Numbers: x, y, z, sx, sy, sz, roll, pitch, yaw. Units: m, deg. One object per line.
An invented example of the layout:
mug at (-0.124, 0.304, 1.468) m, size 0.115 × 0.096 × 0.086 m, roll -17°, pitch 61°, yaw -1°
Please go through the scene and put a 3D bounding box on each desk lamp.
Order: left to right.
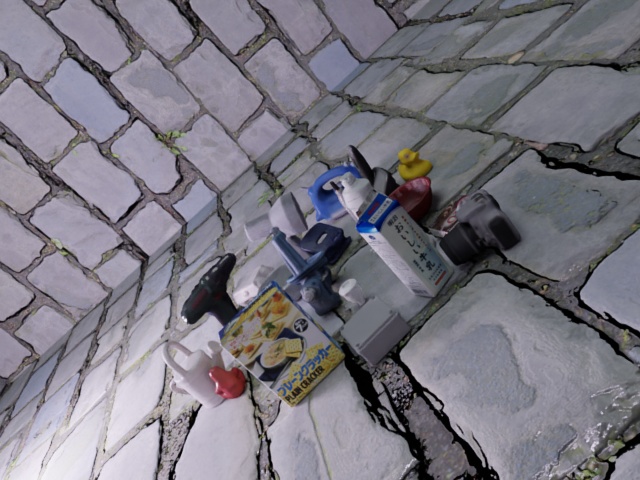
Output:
desk lamp at (-0.099, -0.006, 1.640) m, size 0.203 × 0.214 × 0.118 m, roll -39°, pitch 21°, yaw 11°

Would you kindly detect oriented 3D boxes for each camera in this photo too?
camera at (0.295, -0.025, 1.123) m, size 0.136 × 0.101 × 0.143 m, roll -38°, pitch 21°, yaw 13°

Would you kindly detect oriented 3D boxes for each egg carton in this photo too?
egg carton at (-0.199, 0.141, 1.738) m, size 0.150 × 0.069 × 0.107 m, roll -29°, pitch 25°, yaw 33°

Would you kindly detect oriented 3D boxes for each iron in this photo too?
iron at (0.069, -0.171, 1.758) m, size 0.258 × 0.142 × 0.118 m, roll -33°, pitch 23°, yaw 23°

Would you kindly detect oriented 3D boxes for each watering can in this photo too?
watering can at (-0.307, 0.315, 1.417) m, size 0.173 × 0.194 × 0.100 m, roll -45°, pitch 21°, yaw -6°

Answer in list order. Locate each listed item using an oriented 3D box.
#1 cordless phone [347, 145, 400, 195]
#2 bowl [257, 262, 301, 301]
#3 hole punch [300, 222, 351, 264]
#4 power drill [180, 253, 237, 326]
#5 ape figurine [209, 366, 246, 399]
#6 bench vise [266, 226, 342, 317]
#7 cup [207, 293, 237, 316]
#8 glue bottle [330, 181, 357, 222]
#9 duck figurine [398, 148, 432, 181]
cordless phone at (0.139, -0.180, 1.588) m, size 0.094 × 0.185 × 0.147 m, roll -43°, pitch 21°, yaw -1°
bowl at (-0.089, 0.128, 1.556) m, size 0.167 × 0.075 × 0.167 m, roll -36°, pitch 22°, yaw 17°
hole punch at (0.015, 0.006, 1.585) m, size 0.100 × 0.091 × 0.109 m, roll -9°, pitch 39°, yaw 56°
power drill at (-0.261, 0.173, 1.591) m, size 0.229 × 0.209 × 0.075 m, roll -41°, pitch 21°, yaw 4°
ape figurine at (-0.228, 0.336, 1.378) m, size 0.078 × 0.092 × 0.076 m, roll -44°, pitch 21°, yaw -2°
bench vise at (-0.035, 0.063, 1.380) m, size 0.121 × 0.220 × 0.207 m, roll -44°, pitch 21°, yaw -3°
cup at (-0.303, 0.201, 1.774) m, size 0.091 × 0.095 × 0.117 m, roll -38°, pitch 21°, yaw 12°
glue bottle at (0.083, -0.095, 1.540) m, size 0.037 × 0.173 × 0.078 m, roll -40°, pitch 21°, yaw 8°
duck figurine at (0.250, -0.217, 1.599) m, size 0.104 × 0.086 × 0.078 m, roll -9°, pitch 39°, yaw 56°
